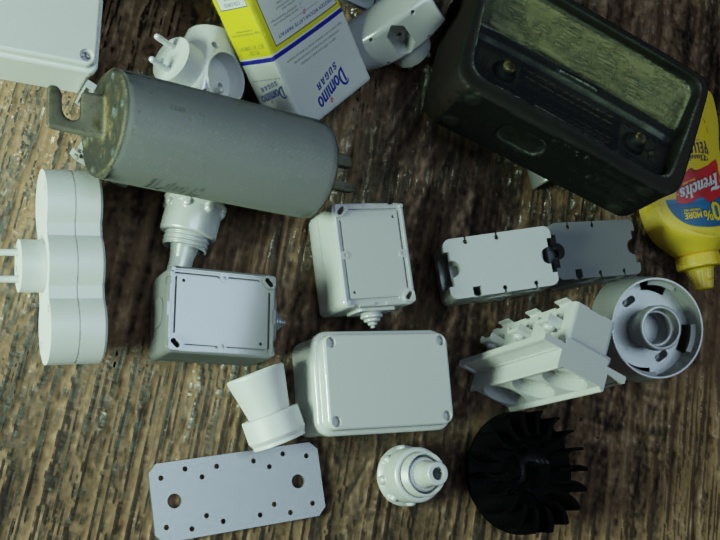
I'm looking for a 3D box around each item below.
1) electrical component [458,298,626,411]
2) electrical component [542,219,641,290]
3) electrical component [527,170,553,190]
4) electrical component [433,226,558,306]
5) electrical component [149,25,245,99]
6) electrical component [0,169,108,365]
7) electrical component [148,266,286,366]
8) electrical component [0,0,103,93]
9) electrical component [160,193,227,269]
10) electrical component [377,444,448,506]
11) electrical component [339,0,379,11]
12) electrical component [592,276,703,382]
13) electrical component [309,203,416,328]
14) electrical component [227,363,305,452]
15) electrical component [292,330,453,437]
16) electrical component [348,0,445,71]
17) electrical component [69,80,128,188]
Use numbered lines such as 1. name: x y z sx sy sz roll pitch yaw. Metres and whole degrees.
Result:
1. electrical component: 0.148 0.070 0.869 0.079 0.121 0.063 29 65 -18
2. electrical component: 0.191 -0.012 0.946 0.089 0.056 0.050 -4 80 -26
3. electrical component: 0.161 -0.110 0.963 0.044 0.044 0.065 -22 84 -28
4. electrical component: 0.111 -0.002 0.894 0.089 0.055 0.050 -8 82 -7
5. electrical component: -0.130 -0.151 0.818 0.079 0.044 0.077 30 63 -50
6. electrical component: -0.219 -0.003 0.747 0.074 0.052 0.138 0 78 -26
7. electrical component: -0.103 0.036 0.789 0.096 0.061 0.061 6 76 -25
8. electrical component: -0.244 -0.194 0.776 0.109 0.056 0.108 7 75 -24
9. electrical component: -0.128 -0.027 0.801 0.048 0.048 0.062 17 76 -22
10. electrical component: 0.045 0.158 0.832 0.048 0.062 0.048 6 76 -25
11. electrical component: -0.025 -0.274 0.897 0.121 0.063 0.078 19 71 -21
12. electrical component: 0.258 0.052 0.973 0.099 0.064 0.099 1 85 -14
13. electrical component: 0.000 0.000 0.847 0.062 0.061 0.096 -3 79 -26
14. electrical component: -0.069 0.102 0.800 0.045 0.045 0.055 -19 87 -28
15. electrical component: 0.010 0.088 0.834 0.113 0.057 0.078 1 78 -26
16. electrical component: 0.035 -0.198 0.910 0.079 0.077 0.043 43 19 -52
17. electrical component: -0.177 -0.100 0.795 0.081 0.042 0.063 32 68 -15
